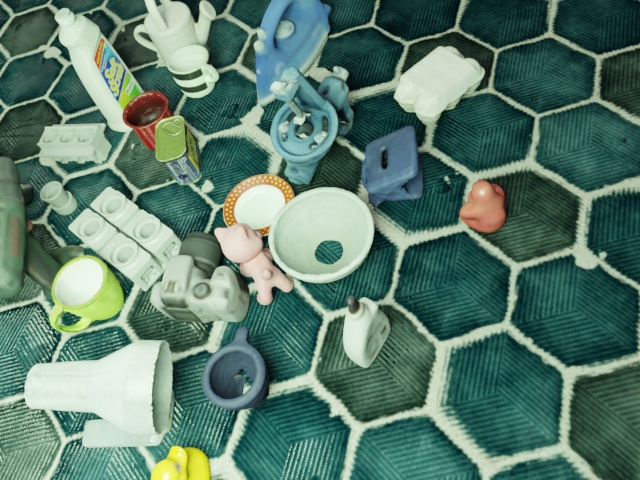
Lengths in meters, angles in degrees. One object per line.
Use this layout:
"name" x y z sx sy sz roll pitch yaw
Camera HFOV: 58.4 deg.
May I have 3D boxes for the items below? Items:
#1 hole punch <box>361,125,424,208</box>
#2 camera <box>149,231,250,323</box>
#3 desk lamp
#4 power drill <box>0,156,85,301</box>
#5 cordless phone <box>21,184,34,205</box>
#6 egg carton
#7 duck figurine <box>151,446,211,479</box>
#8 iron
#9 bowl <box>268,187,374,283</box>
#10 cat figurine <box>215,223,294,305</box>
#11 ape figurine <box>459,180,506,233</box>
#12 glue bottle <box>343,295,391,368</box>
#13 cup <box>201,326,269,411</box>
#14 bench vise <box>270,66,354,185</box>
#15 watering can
"hole punch" 0.117 -0.122 0.943 0.101 0.091 0.108 -5 60 11
"camera" -0.188 0.053 0.913 0.143 0.101 0.137 1 61 14
"desk lamp" -0.275 0.215 0.775 0.203 0.214 0.118 -7 59 10
"power drill" -0.482 0.005 0.950 0.075 0.209 0.229 -14 59 6
"cordless phone" -0.651 -0.111 1.072 0.147 0.185 0.094 2 61 15
"egg carton" 0.211 -0.278 1.022 0.150 0.069 0.107 -41 60 -10
"duck figurine" -0.197 0.327 0.767 0.077 0.086 0.104 8 63 18
"iron" -0.076 -0.405 1.123 0.118 0.142 0.258 16 66 22
"bowl" 0.008 0.003 0.908 0.167 0.075 0.167 -6 60 11
"cat figurine" -0.108 0.025 0.899 0.067 0.118 0.127 -36 59 -8
"ape figurine" 0.249 -0.058 0.874 0.078 0.092 0.076 -21 58 2
"glue bottle" 0.057 0.113 0.775 0.037 0.173 0.078 27 70 26
"cup" -0.108 0.191 0.818 0.091 0.095 0.118 -1 61 13
"bench vise" -0.025 -0.229 0.963 0.121 0.220 0.207 3 62 16
"watering can" -0.298 -0.443 1.169 0.173 0.194 0.100 -27 58 -2
